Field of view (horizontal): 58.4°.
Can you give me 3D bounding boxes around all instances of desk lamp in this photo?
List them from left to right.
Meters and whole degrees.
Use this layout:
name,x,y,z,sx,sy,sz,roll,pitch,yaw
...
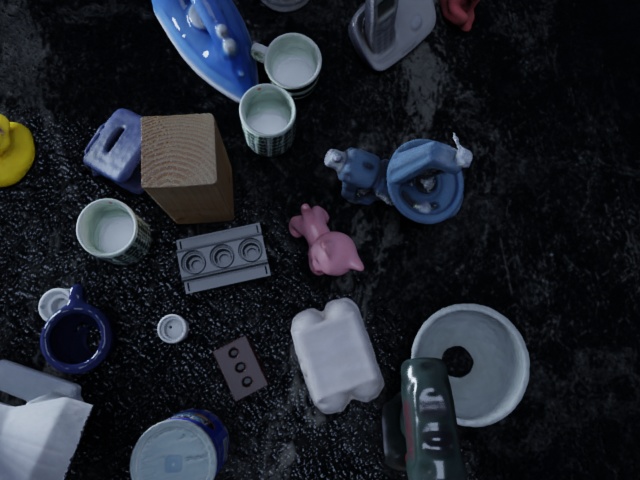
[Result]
name,x,y,z,sx,sy,sz,roll,pitch,yaw
desk lamp,-0.369,0.232,0.706,0.203,0.213,0.118,18,79,1

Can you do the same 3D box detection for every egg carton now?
name,x,y,z,sx,sy,sz,roll,pitch,yaw
egg carton,0.022,0.164,0.812,0.107,0.069,0.150,-19,81,-6

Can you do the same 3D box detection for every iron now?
name,x,y,z,sx,sy,sz,roll,pitch,yaw
iron,-0.167,-0.331,0.857,0.119,0.141,0.258,-32,83,-8

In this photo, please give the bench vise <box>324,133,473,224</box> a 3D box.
name,x,y,z,sx,sy,sz,roll,pitch,yaw
bench vise,0.113,-0.084,0.786,0.207,0.219,0.121,-3,80,-3

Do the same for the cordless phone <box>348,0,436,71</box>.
name,x,y,z,sx,sy,sz,roll,pitch,yaw
cordless phone,0.116,-0.352,0.853,0.148,0.185,0.094,-43,84,-9

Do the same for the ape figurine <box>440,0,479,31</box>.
name,x,y,z,sx,sy,sz,roll,pitch,yaw
ape figurine,0.234,-0.392,0.914,0.078,0.092,0.076,-40,84,-9

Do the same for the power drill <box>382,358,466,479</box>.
name,x,y,z,sx,sy,sz,roll,pitch,yaw
power drill,0.132,0.266,0.728,0.075,0.208,0.230,-3,80,-3

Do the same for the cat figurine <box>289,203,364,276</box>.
name,x,y,z,sx,sy,sz,roll,pitch,yaw
cat figurine,0.007,0.003,0.817,0.067,0.117,0.128,-30,82,-8

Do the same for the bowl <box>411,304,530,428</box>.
name,x,y,z,sx,sy,sz,roll,pitch,yaw
bowl,0.205,0.176,0.816,0.167,0.074,0.167,1,79,-3

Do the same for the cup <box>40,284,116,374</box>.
name,x,y,z,sx,sy,sz,roll,pitch,yaw
cup,-0.321,0.123,0.789,0.091,0.095,0.118,-6,80,-4

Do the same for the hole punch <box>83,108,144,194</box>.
name,x,y,z,sx,sy,sz,roll,pitch,yaw
hole punch,-0.288,-0.134,0.840,0.101,0.091,0.109,30,79,3

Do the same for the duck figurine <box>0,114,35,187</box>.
name,x,y,z,sx,sy,sz,roll,pitch,yaw
duck figurine,-0.470,-0.134,0.833,0.077,0.086,0.104,14,79,0

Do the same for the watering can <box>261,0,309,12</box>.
name,x,y,z,sx,sy,sz,roll,pitch,yaw
watering can,-0.046,-0.441,0.857,0.173,0.194,0.101,-5,80,-4
